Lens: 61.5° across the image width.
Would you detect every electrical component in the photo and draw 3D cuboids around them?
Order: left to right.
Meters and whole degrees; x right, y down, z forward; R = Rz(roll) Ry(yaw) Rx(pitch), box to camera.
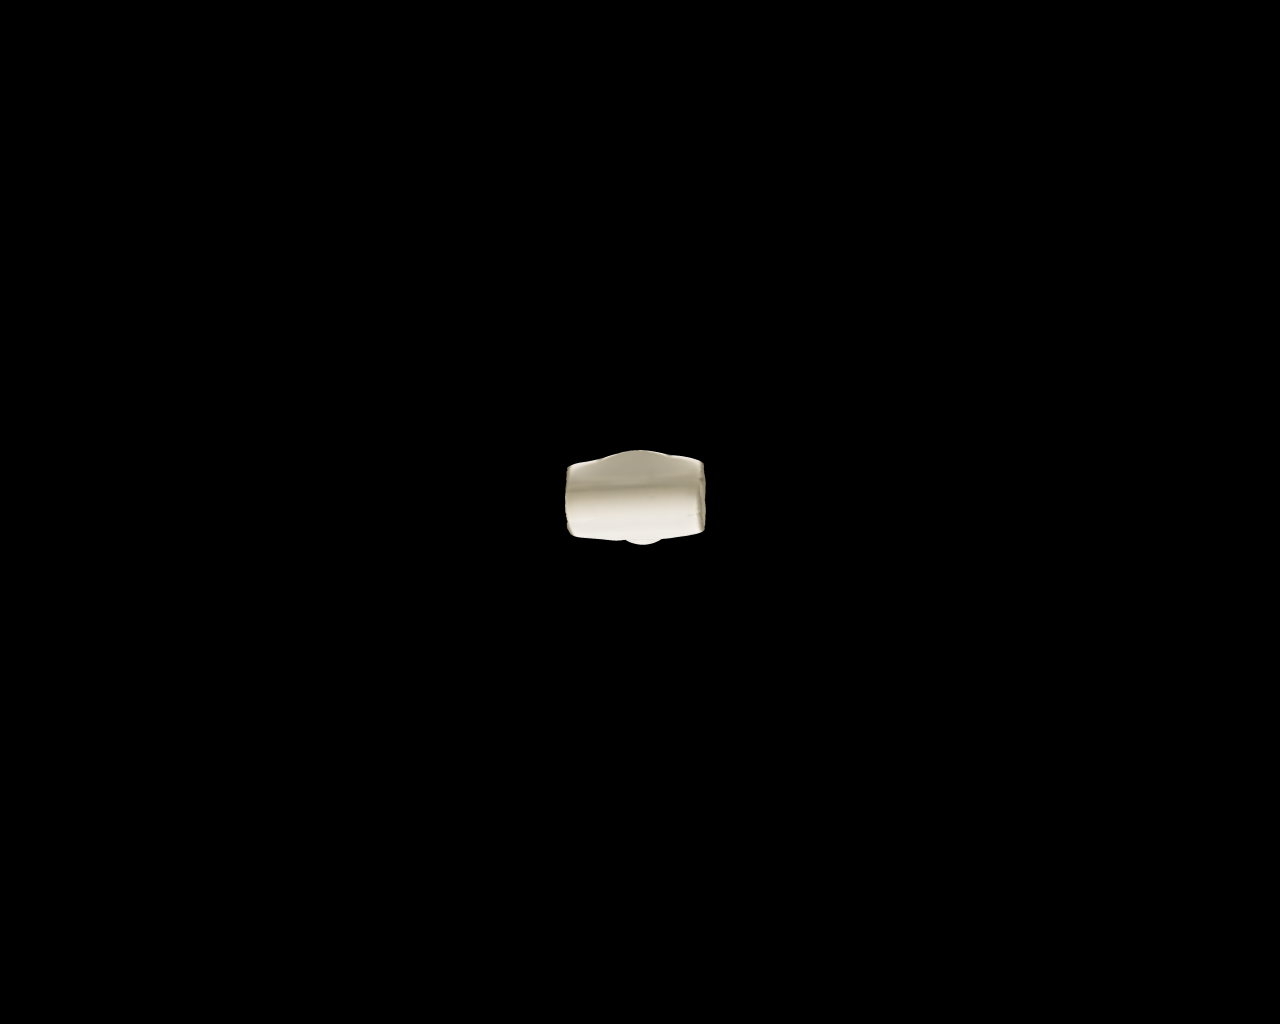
[{"bbox_3d":[0.001,-0.003,0.650,0.077,0.043,0.079,-2,-19,7],"label":"electrical component"}]
